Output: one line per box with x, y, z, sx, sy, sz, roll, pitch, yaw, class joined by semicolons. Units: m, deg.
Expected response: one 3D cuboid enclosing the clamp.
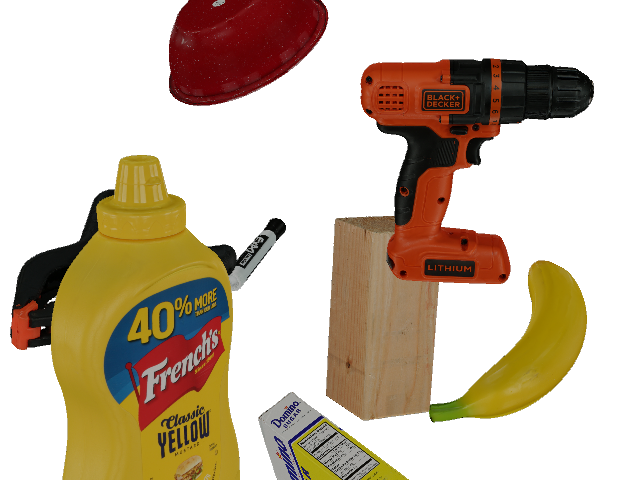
-0.153;0.017;0.726;0.120;0.039;0.171;26;32;29;clamp

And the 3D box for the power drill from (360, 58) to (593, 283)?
0.125;-0.058;0.880;0.184;0.188;0.057;2;23;7;power drill

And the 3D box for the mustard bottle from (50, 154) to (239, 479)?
-0.082;0.054;0.511;0.058;0.192;0.096;14;21;39;mustard bottle

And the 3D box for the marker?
-0.060;0.011;1.005;0.020;0.020;0.121;0;26;21;marker

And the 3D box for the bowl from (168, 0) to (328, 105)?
-0.077;-0.192;0.957;0.162;0.162;0.055;0;-44;35;bowl

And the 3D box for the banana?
0.143;0.064;0.720;0.070;0.037;0.197;13;33;27;banana

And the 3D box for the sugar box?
0.026;0.202;0.850;0.048;0.093;0.176;-36;43;-28;sugar box

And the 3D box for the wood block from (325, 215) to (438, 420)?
0.068;0.082;1.180;0.090;0.206;0.091;-3;13;-28;wood block
